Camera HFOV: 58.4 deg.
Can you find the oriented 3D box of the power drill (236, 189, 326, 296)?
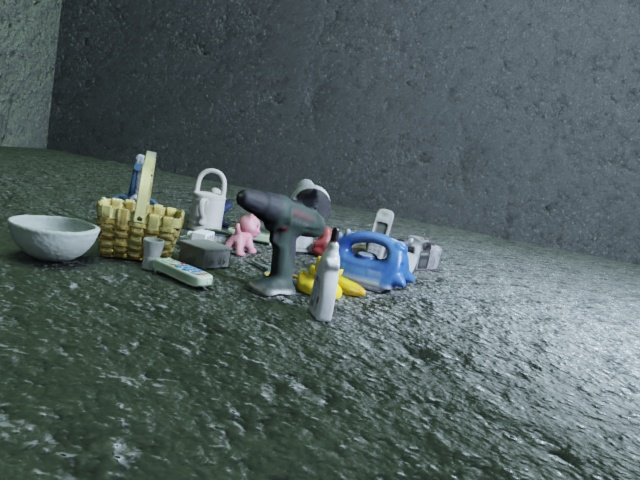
[{"bbox_3d":[-0.089,0.006,1.178,0.075,0.208,0.230,19,12,42],"label":"power drill"}]

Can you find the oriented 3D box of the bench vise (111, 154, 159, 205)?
[{"bbox_3d":[-0.466,-0.108,1.422,0.122,0.220,0.206,5,10,-32],"label":"bench vise"}]

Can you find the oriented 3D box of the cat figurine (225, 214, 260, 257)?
[{"bbox_3d":[-0.201,-0.024,1.533,0.067,0.118,0.128,13,9,16],"label":"cat figurine"}]

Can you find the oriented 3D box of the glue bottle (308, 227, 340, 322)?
[{"bbox_3d":[0.015,0.061,1.069,0.037,0.173,0.078,8,9,-15],"label":"glue bottle"}]

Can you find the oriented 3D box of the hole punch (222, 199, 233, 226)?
[{"bbox_3d":[-0.353,-0.094,1.887,0.108,0.091,0.101,18,12,40],"label":"hole punch"}]

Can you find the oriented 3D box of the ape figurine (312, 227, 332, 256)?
[{"bbox_3d":[0.015,0.006,1.685,0.078,0.092,0.076,5,10,-31],"label":"ape figurine"}]

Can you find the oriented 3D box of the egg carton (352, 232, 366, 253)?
[{"bbox_3d":[0.122,0.019,1.806,0.107,0.069,0.150,9,9,-7],"label":"egg carton"}]

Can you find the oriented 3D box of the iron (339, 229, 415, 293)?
[{"bbox_3d":[0.109,0.039,1.424,0.257,0.141,0.119,14,10,22],"label":"iron"}]

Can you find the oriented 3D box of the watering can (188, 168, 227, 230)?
[{"bbox_3d":[-0.340,-0.123,1.751,0.101,0.194,0.172,7,9,-21],"label":"watering can"}]

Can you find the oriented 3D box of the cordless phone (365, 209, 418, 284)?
[{"bbox_3d":[0.189,0.018,1.511,0.147,0.185,0.094,14,9,21],"label":"cordless phone"}]

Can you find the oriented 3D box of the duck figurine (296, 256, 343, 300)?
[{"bbox_3d":[0.003,0.076,1.243,0.104,0.086,0.078,14,9,19],"label":"duck figurine"}]

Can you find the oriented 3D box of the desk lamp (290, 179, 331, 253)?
[{"bbox_3d":[-0.047,-0.071,1.702,0.118,0.213,0.203,8,9,-12],"label":"desk lamp"}]

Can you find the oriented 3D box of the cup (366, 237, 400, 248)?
[{"bbox_3d":[0.185,0.037,1.681,0.118,0.095,0.091,8,9,-13],"label":"cup"}]

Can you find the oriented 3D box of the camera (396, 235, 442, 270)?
[{"bbox_3d":[0.295,0.033,1.819,0.144,0.101,0.136,2,12,-44],"label":"camera"}]

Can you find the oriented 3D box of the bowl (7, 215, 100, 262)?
[{"bbox_3d":[-0.525,0.001,1.129,0.167,0.075,0.167,10,9,-1],"label":"bowl"}]
